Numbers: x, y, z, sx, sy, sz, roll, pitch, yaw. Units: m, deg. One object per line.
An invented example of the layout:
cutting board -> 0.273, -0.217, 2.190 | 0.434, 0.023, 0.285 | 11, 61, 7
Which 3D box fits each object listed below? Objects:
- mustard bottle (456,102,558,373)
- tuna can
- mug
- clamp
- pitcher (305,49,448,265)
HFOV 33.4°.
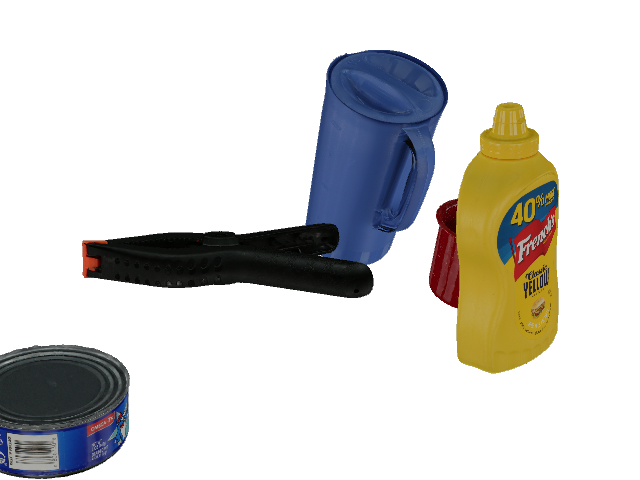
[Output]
mustard bottle -> 0.137, -0.006, 0.778 | 0.058, 0.192, 0.096 | 18, 31, 42
tuna can -> -0.145, 0.090, 0.572 | 0.086, 0.034, 0.086 | 3, 23, -1
mug -> 0.147, 0.010, 1.048 | 0.093, 0.081, 0.117 | -6, 34, -22
clamp -> -0.067, 0.015, 0.784 | 0.209, 0.036, 0.165 | -2, 11, -15
pitcher -> 0.057, -0.080, 1.212 | 0.145, 0.243, 0.149 | 20, 44, 7
